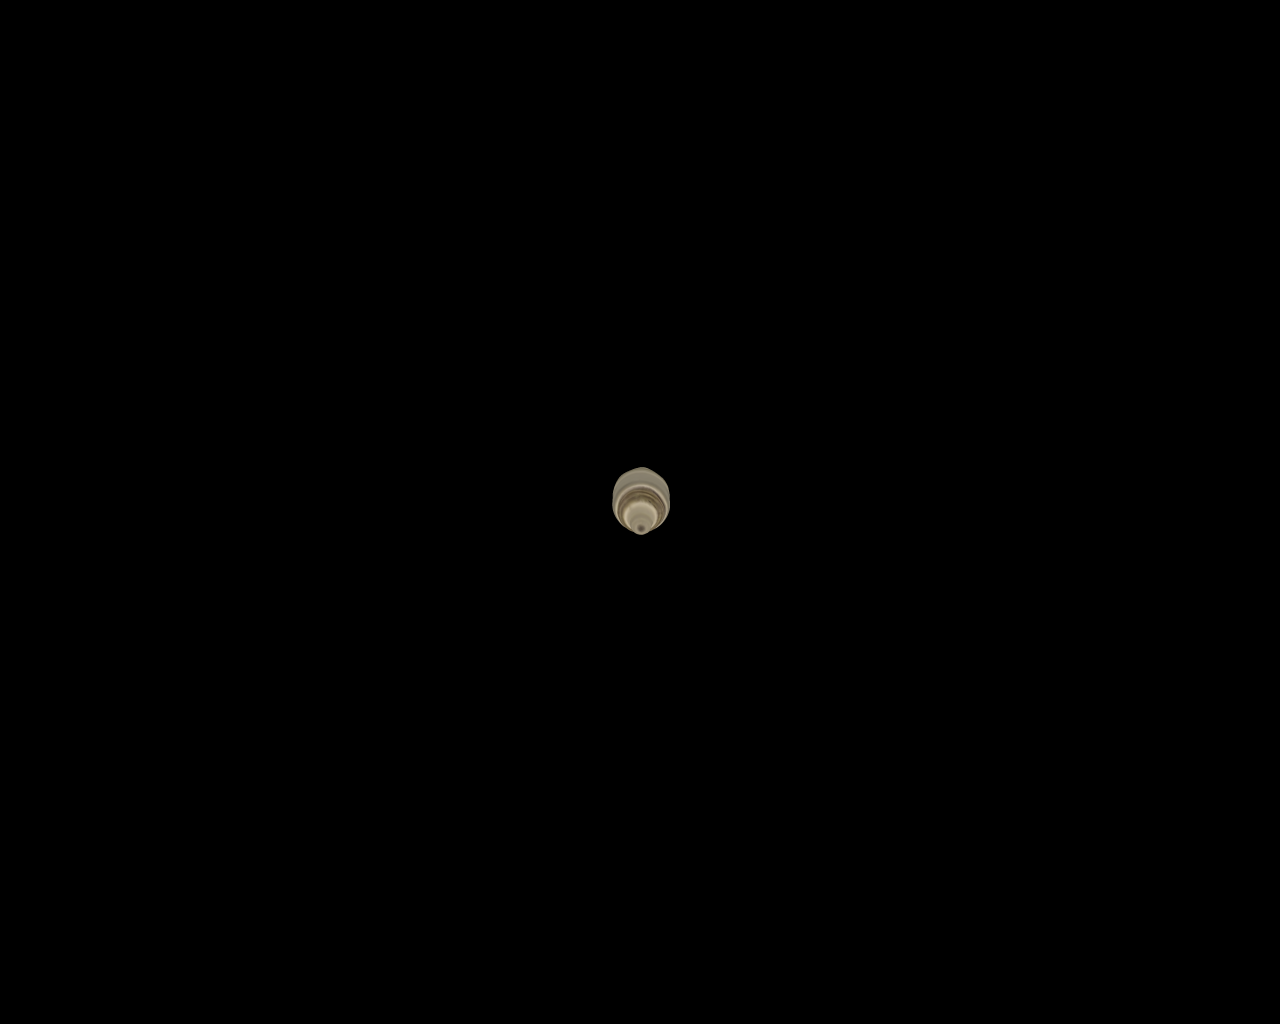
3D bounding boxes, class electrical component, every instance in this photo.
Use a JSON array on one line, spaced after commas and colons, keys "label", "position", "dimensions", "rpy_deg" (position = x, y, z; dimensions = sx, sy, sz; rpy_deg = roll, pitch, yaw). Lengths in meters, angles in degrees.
[{"label": "electrical component", "position": [0.001, -0.003, 0.650], "dimensions": [0.035, 0.035, 0.061], "rpy_deg": [0, 24, 0]}]
